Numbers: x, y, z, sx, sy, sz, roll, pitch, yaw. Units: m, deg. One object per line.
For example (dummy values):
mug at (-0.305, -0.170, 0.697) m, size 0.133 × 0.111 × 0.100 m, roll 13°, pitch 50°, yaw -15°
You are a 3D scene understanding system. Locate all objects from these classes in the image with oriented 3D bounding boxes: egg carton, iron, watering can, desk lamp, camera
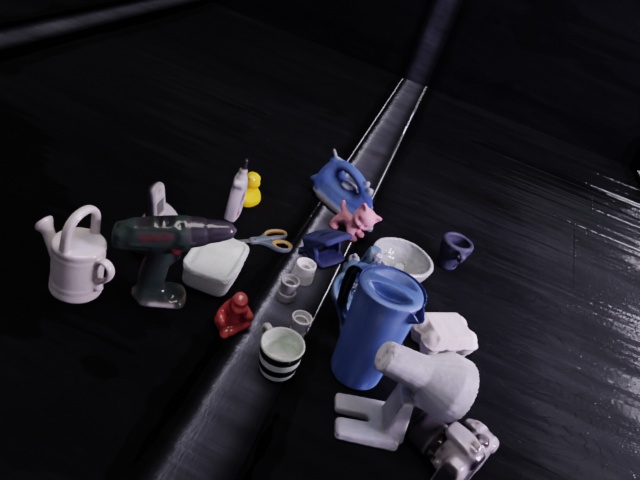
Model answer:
egg carton at (0.285, 0.220, 1.320) m, size 0.151 × 0.069 × 0.107 m, roll 3°, pitch 36°, yaw -25°
iron at (0.091, -0.154, 1.701) m, size 0.119 × 0.141 × 0.257 m, roll -14°, pitch 46°, yaw -42°
watering can at (-0.468, 0.016, 1.094) m, size 0.173 × 0.194 × 0.101 m, roll 16°, pitch 32°, yaw -7°
desk lamp at (0.151, 0.277, 1.027) m, size 0.203 × 0.213 × 0.118 m, roll 14°, pitch 33°, yaw -10°
camera at (0.237, 0.365, 1.048) m, size 0.144 × 0.101 × 0.136 m, roll -17°, pitch 48°, yaw -44°

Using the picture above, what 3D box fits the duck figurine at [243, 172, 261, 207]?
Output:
duck figurine at (-0.196, -0.146, 1.585) m, size 0.077 × 0.086 × 0.105 m, roll 25°, pitch 33°, yaw 8°

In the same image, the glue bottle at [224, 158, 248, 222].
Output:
glue bottle at (-0.209, -0.134, 1.479) m, size 0.037 × 0.173 × 0.078 m, roll 18°, pitch 32°, yaw -4°

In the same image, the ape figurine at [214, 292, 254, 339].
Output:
ape figurine at (-0.171, 0.145, 1.161) m, size 0.078 × 0.092 × 0.076 m, roll 12°, pitch 33°, yaw -12°

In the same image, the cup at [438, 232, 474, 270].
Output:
cup at (0.374, 0.046, 1.604) m, size 0.092 × 0.095 × 0.117 m, roll 13°, pitch 33°, yaw -11°

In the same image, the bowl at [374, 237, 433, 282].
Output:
bowl at (0.206, 0.069, 1.497) m, size 0.167 × 0.075 × 0.167 m, roll 14°, pitch 33°, yaw -9°

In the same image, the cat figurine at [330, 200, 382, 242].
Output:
cat figurine at (0.102, -0.063, 1.595) m, size 0.127 × 0.118 × 0.067 m, roll 35°, pitch 35°, yaw 22°

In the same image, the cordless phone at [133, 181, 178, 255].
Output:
cordless phone at (-0.351, -0.058, 1.277) m, size 0.094 × 0.185 × 0.147 m, roll 19°, pitch 32°, yaw -1°

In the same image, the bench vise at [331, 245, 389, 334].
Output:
bench vise at (0.078, 0.081, 1.272) m, size 0.122 × 0.220 × 0.207 m, roll 3°, pitch 36°, yaw -25°

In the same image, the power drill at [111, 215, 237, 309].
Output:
power drill at (-0.298, 0.036, 1.143) m, size 0.230 × 0.208 × 0.075 m, roll 7°, pitch 34°, yaw -19°

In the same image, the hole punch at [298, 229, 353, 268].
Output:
hole punch at (0.013, 0.005, 1.470) m, size 0.109 × 0.091 × 0.100 m, roll -18°, pitch 48°, yaw -44°
